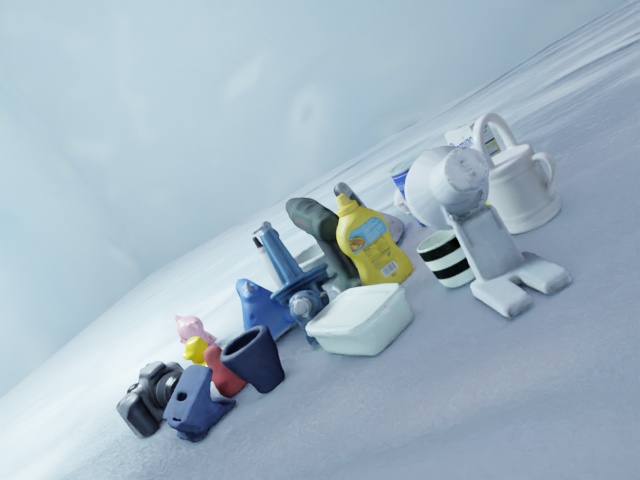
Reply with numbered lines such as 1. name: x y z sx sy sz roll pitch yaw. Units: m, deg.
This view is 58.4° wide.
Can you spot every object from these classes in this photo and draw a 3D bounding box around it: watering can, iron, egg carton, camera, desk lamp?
1. watering can: 0.300 -0.114 0.939 0.172 0.194 0.101 -24 14 35
2. iron: -0.134 0.133 1.190 0.119 0.141 0.257 -35 12 -14
3. egg carton: 0.258 -0.125 1.421 0.150 0.069 0.107 -37 12 -22
4. camera: -0.299 0.288 1.079 0.143 0.101 0.136 -41 14 -37
5. desk lamp: 0.212 -0.031 0.774 0.118 0.214 0.203 -32 12 -1

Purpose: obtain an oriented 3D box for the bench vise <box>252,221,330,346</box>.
1. bench vise: -0.036 0.064 1.022 0.121 0.220 0.207 -35 12 -13

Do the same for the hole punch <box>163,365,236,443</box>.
1. hole punch: -0.210 0.269 0.947 0.101 0.091 0.108 -41 14 -35

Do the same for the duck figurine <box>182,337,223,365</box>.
1. duck figurine: -0.238 0.236 1.173 0.104 0.086 0.078 -25 14 33

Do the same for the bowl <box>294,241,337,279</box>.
1. bowl: 0.012 0.048 1.329 0.167 0.075 0.167 -31 11 7

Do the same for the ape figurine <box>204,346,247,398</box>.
1. ape figurine: -0.171 0.227 1.017 0.077 0.092 0.076 -26 13 28

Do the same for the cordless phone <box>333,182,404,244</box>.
1. cordless phone: 0.103 -0.062 1.268 0.094 0.185 0.148 -27 13 23

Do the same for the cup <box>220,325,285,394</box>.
1. cup: -0.108 0.203 0.944 0.092 0.095 0.117 -39 13 -30

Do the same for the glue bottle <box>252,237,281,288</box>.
1. glue bottle: -0.106 0.064 1.325 0.037 0.173 0.078 -34 12 -8

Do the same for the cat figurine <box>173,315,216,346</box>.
1. cat figurine: -0.300 0.215 1.346 0.067 0.118 0.127 -35 12 -11

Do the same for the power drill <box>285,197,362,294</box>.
1. power drill: 0.011 0.004 1.177 0.076 0.208 0.229 -35 12 -12
